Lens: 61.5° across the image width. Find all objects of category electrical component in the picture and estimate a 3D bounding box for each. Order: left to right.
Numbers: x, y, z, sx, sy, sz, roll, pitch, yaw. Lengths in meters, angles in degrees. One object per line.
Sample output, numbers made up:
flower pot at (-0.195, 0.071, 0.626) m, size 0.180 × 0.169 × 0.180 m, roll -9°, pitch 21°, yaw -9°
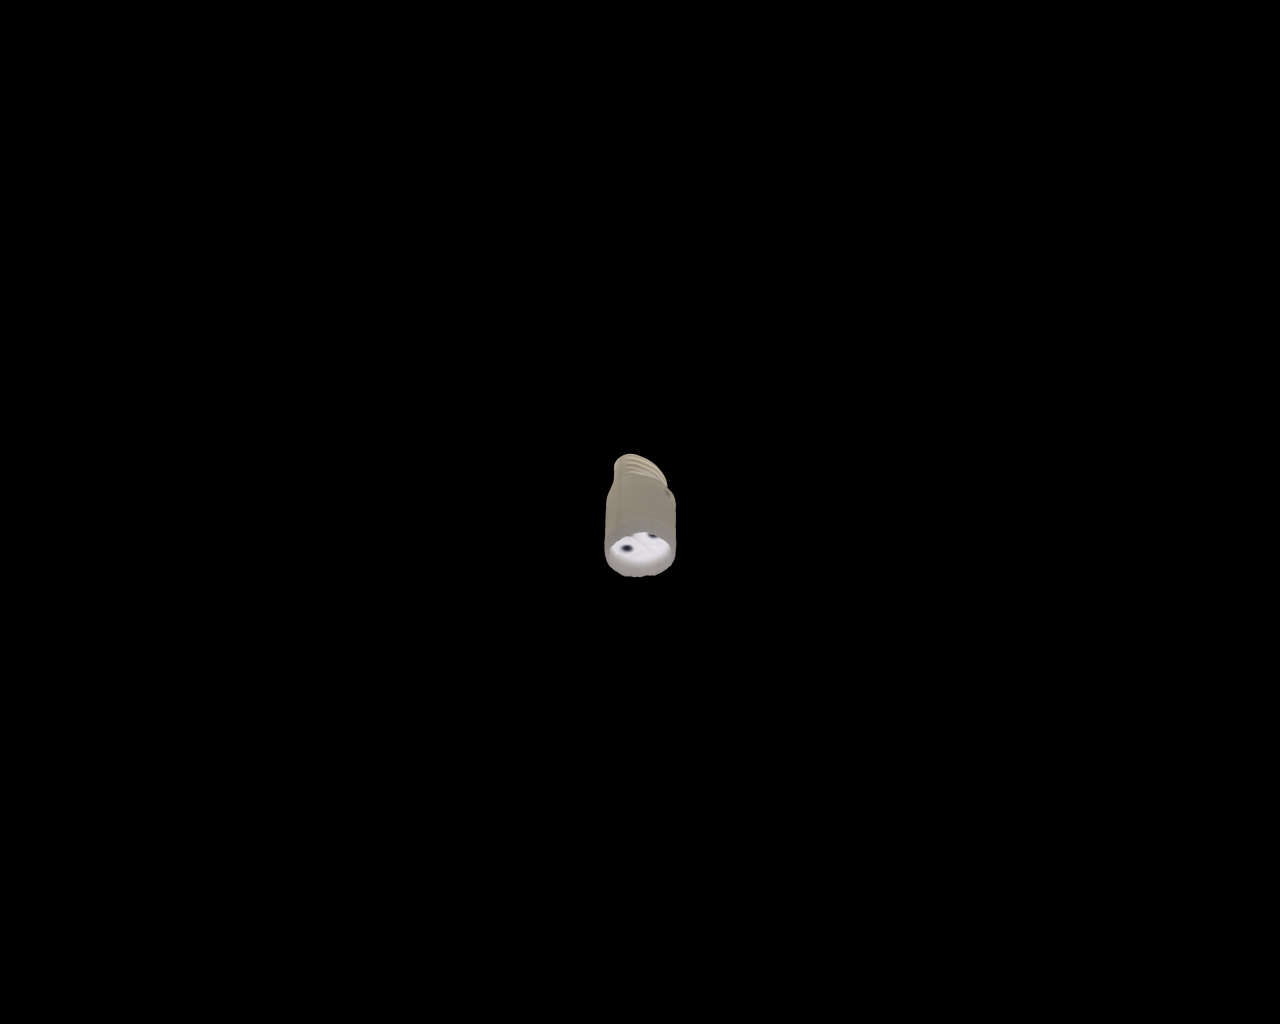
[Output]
electrical component at (0.001, -0.003, 0.650) m, size 0.043 × 0.081 × 0.043 m, roll 0°, pitch -43°, yaw 0°
